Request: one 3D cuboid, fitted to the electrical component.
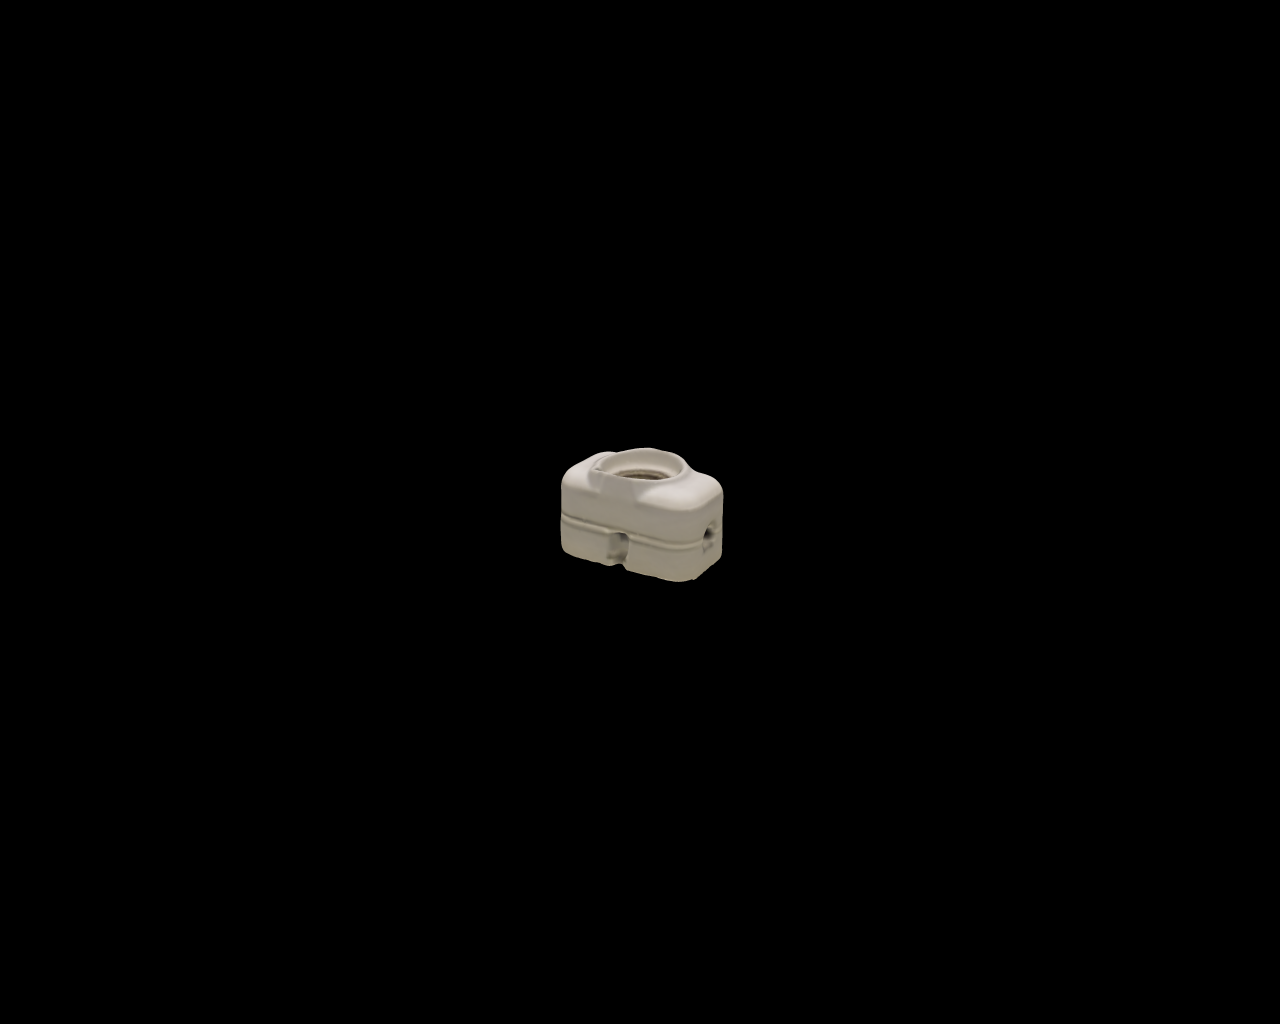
[{"bbox_3d":[0.001,-0.003,0.650,0.095,0.059,0.054,14,27,29],"label":"electrical component"}]
